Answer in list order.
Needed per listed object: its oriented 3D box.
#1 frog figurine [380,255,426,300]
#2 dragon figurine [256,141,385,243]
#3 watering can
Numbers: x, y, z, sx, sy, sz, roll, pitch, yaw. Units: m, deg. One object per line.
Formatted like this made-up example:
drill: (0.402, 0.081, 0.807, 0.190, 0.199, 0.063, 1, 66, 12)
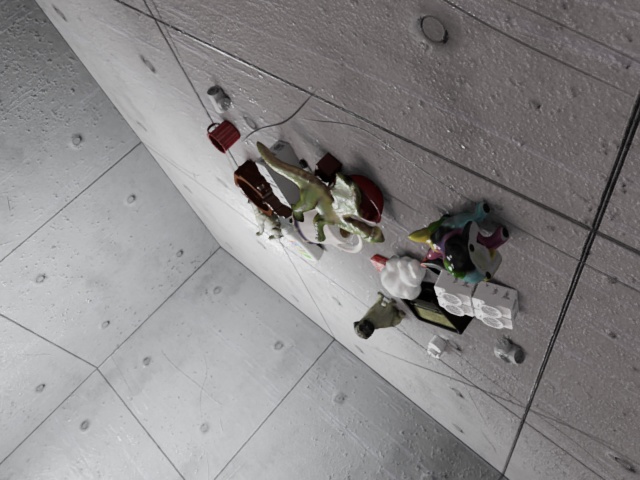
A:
frog figurine: (0.248, 0.111, 1.498, 0.137, 0.123, 0.159, 64, 174, -4)
dragon figurine: (0.018, -0.125, 1.332, 0.406, 0.124, 0.240, 47, 147, -18)
watering can: (0.005, -0.080, 1.586, 0.224, 0.106, 0.342, -2, 136, 41)
